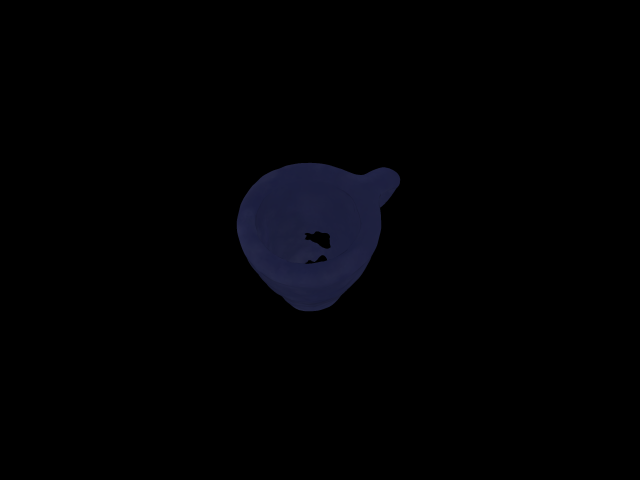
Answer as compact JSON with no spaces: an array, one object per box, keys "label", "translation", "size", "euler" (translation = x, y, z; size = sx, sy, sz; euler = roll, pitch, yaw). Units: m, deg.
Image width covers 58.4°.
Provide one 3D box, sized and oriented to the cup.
[{"label":"cup","translation":[0.004,0.001,0.400],"size":[0.118,0.095,0.091],"euler":[-32,64,-18]}]
